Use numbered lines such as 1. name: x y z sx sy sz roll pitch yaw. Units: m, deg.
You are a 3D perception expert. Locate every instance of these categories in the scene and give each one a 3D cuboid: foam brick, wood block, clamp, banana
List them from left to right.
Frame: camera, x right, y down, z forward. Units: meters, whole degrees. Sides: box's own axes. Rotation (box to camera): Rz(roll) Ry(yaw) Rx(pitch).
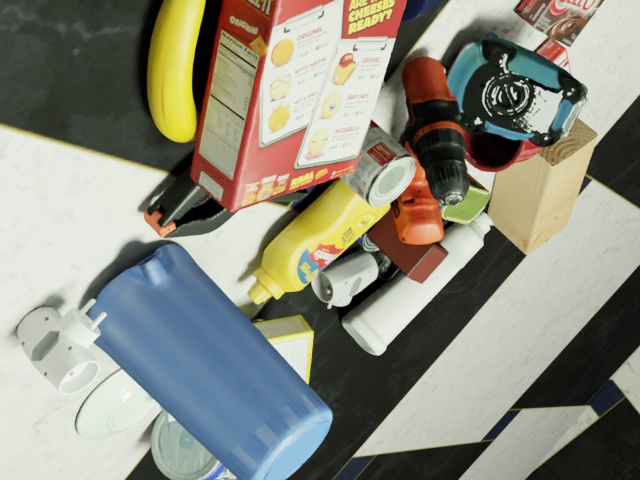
1. banana: -0.116 -0.140 0.883 0.069 0.037 0.198 -57 165 -30
2. clamp: -0.079 -0.055 1.052 0.209 0.036 0.164 -36 152 -24
3. foam brick: 0.105 0.005 1.276 0.051 0.078 0.053 -49 151 10
4. clamp: 0.133 -0.017 1.400 0.171 0.039 0.120 -47 172 0
5. wood block: 0.308 -0.086 1.498 0.090 0.091 0.206 -34 152 -21

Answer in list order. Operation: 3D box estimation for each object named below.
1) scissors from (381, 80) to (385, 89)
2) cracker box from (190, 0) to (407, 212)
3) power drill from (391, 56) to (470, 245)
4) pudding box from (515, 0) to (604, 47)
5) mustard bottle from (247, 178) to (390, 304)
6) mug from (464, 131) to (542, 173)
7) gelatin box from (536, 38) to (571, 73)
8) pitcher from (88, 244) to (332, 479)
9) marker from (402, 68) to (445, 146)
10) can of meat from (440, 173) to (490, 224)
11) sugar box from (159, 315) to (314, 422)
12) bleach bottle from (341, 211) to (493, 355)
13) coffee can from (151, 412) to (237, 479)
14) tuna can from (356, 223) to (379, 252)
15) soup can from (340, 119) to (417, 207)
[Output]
1. scissors: 0.032 -0.196 1.029 0.201 0.016 0.096 -1 131 -54
2. cracker box: -0.019 -0.145 0.924 0.163 0.072 0.214 -21 137 -42
3. power drill: 0.118 -0.076 1.157 0.057 0.184 0.188 -2 146 -6
4. pudding box: 0.285 -0.281 1.240 0.090 0.039 0.113 -54 152 19
5. mustard bottle: -0.008 0.002 1.213 0.191 0.058 0.096 -43 159 -3
6. mug: 0.219 -0.130 1.326 0.117 0.093 0.081 -25 174 37
7. gelatin box: 0.281 -0.206 1.354 0.073 0.030 0.089 -43 154 0
8. pitcher: -0.107 0.133 1.055 0.145 0.243 0.149 -52 160 12
9. marker: 0.117 -0.148 1.217 0.020 0.020 0.121 -25 148 -34
10. can of meat: 0.153 -0.067 1.312 0.057 0.084 0.101 -53 152 17
11. sugar box: -0.098 0.147 1.236 0.176 0.048 0.093 -6 120 -21
12. bleach bottle: 0.143 0.051 1.474 0.250 0.068 0.103 -42 -177 -8
13. coffee can: -0.135 0.258 1.355 0.103 0.103 0.140 -47 154 6
14. tuna can: 0.075 -0.028 1.314 0.086 0.034 0.086 -33 152 -21
15. soup can: 0.042 -0.090 1.099 0.068 0.102 0.068 -33 151 -22
